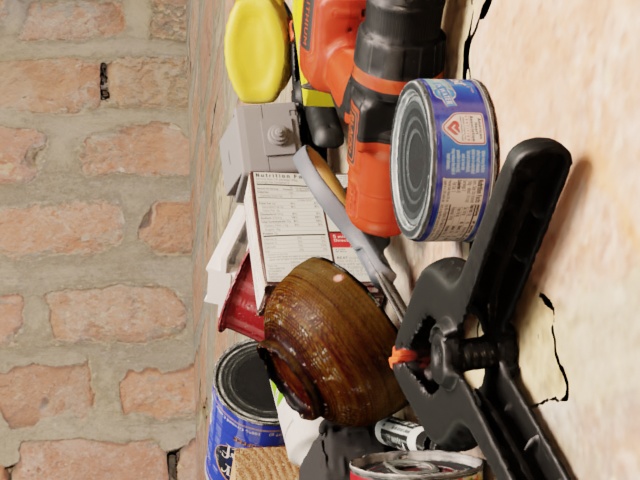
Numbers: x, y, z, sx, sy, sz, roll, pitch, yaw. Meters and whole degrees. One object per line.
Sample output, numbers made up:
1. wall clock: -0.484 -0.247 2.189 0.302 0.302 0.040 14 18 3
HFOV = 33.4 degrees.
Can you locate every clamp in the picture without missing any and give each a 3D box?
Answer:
1. clamp: -0.007 -0.112 0.923 0.120 0.039 0.171 110 160 -52
2. clamp: 0.073 0.061 0.491 0.210 0.036 0.164 129 139 -72

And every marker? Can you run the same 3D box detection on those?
1. marker: 0.056 0.118 0.636 0.121 0.020 0.020 151 118 -78

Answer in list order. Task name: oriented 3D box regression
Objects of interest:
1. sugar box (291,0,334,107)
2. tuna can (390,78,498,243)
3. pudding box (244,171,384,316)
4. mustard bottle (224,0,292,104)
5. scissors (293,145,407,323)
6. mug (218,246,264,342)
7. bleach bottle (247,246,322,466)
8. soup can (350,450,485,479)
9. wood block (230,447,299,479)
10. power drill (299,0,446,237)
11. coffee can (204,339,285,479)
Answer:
1. sugar box: 0.003 -0.198 0.842 0.093 0.048 0.176 101 163 -49
2. tuna can: 0.062 -0.041 0.555 0.086 0.033 0.086 179 90 -80
3. pudding box: -0.005 0.001 0.767 0.039 0.090 0.113 102 164 -46
4. mustard bottle: -0.052 -0.190 1.042 0.191 0.058 0.096 -76 -17 -76
5. scissors: 0.042 0.019 0.679 0.202 0.016 0.096 58 -165 29
6. mug: -0.022 0.047 0.829 0.117 0.081 0.093 87 -153 -79
7. bleach bottle: -0.017 0.104 0.920 0.103 0.068 0.251 99 164 -48
8. soup can: 0.050 0.162 0.536 0.068 0.068 0.102 171 97 -80
9. wood block: -0.038 0.272 0.956 0.206 0.090 0.090 103 163 -51
10. power drill: 0.030 -0.122 0.662 0.187 0.057 0.184 -106 18 -55
11. coffee can: -0.054 0.175 1.004 0.103 0.102 0.140 -101 15 -46
